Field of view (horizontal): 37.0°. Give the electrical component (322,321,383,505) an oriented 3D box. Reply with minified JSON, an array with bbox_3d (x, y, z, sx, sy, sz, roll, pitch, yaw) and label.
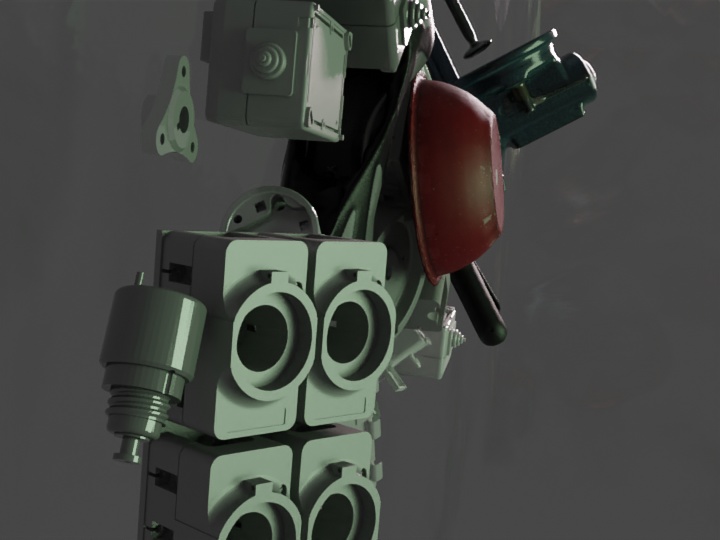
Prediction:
[{"bbox_3d":[-0.023,0.098,0.719,0.079,0.063,0.121,-25,131,-28],"label":"electrical component"}]

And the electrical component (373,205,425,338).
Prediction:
[{"bbox_3d":[0.000,0.000,0.804,0.108,0.060,0.108,-41,140,-46],"label":"electrical component"}]

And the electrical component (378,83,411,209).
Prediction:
[{"bbox_3d":[0.016,-0.095,0.855,0.150,0.062,0.089,66,31,-67],"label":"electrical component"}]

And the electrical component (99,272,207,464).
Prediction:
[{"bbox_3d":[-0.090,0.042,0.454,0.040,0.040,0.078,65,32,-68],"label":"electrical component"}]

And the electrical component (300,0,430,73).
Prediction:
[{"bbox_3d":[-0.007,-0.158,0.623,0.061,0.096,0.061,-73,163,-44],"label":"electrical component"}]

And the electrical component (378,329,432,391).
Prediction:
[{"bbox_3d":[0.022,0.062,0.923,0.081,0.064,0.042,54,5,10],"label":"electrical component"}]

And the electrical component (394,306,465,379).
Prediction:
[{"bbox_3d":[0.051,0.068,1.013,0.061,0.096,0.061,-49,146,-70],"label":"electrical component"}]

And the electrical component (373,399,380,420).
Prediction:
[{"bbox_3d":[-0.004,0.140,0.936,0.035,0.035,0.061,81,20,-50],"label":"electrical component"}]

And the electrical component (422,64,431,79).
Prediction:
[{"bbox_3d":[0.030,-0.175,0.913,0.079,0.044,0.077,-107,173,-51],"label":"electrical component"}]

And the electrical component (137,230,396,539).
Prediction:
[{"bbox_3d":[-0.044,0.076,0.527,0.105,0.060,0.186,-1,97,-46],"label":"electrical component"}]

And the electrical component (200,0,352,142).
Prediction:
[{"bbox_3d":[-0.045,-0.102,0.553,0.096,0.061,0.061,-8,104,-78],"label":"electrical component"}]

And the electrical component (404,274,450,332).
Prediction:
[{"bbox_3d":[0.026,0.011,0.885,0.050,0.089,0.055,78,21,-56],"label":"electrical component"}]

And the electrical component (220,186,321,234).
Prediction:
[{"bbox_3d":[-0.047,-0.014,0.607,0.047,0.055,0.055,69,28,-74],"label":"electrical component"}]
